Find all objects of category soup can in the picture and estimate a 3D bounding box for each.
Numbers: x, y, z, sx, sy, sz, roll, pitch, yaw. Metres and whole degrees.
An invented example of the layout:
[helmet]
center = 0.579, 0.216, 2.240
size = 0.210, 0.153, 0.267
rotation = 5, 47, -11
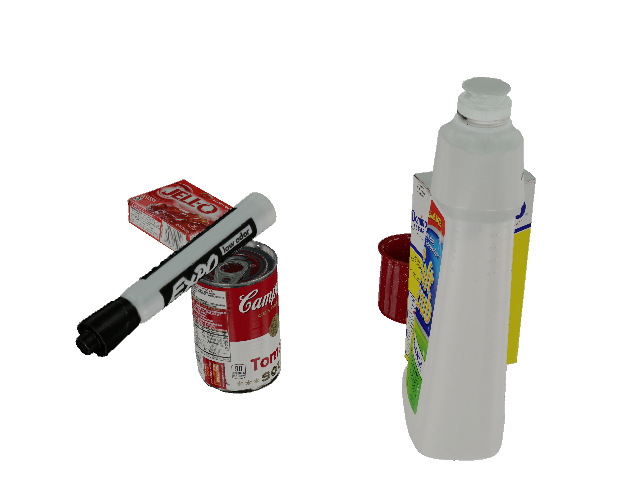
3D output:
[soup can]
center = -0.066, 0.059, 0.830
size = 0.068, 0.102, 0.068
rotation = -1, 29, 0

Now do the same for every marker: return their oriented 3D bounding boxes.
[marker]
center = -0.066, 0.015, 0.498
size = 0.020, 0.020, 0.120
rotation = 0, 31, 47

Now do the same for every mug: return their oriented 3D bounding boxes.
[mug]
center = 0.122, 0.050, 1.252
size = 0.117, 0.081, 0.093
rotation = 14, 25, 22

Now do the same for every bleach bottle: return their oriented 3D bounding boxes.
[bleach bottle]
center = 0.093, 0.016, 0.680
size = 0.068, 0.251, 0.102
rotation = 1, 30, 0

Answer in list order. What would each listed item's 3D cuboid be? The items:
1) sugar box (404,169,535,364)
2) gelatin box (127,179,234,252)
[sugar box]
center = 0.122, 0.026, 0.884
size = 0.093, 0.176, 0.048
rotation = -9, 31, -16
[gelatin box]
center = -0.132, -0.023, 1.040
size = 0.089, 0.030, 0.073
rotation = 30, 37, 33
